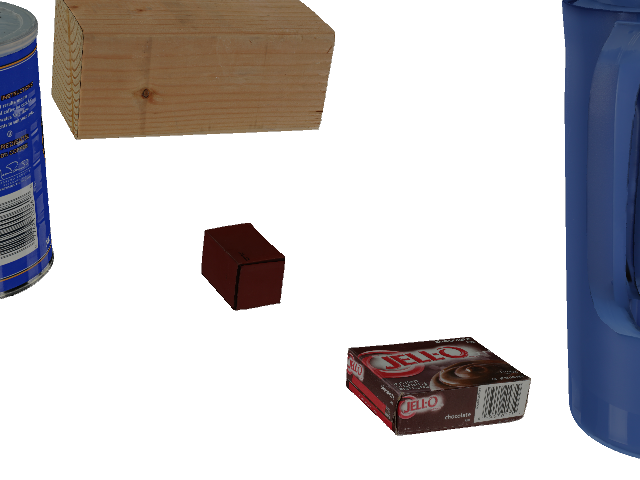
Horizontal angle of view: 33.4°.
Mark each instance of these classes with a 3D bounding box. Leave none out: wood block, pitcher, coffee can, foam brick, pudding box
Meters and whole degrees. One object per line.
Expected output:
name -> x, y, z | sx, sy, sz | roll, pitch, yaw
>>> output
wood block -> -0.104, -0.143, 0.865 | 0.205, 0.091, 0.090 | -5, 33, -26
pitcher -> 0.183, -0.008, 0.552 | 0.149, 0.243, 0.145 | -4, 18, -8
coffee can -> -0.200, -0.049, 0.575 | 0.103, 0.140, 0.103 | 2, 27, -1
foam brick -> -0.076, 0.024, 1.040 | 0.052, 0.051, 0.078 | -9, 31, -29
pudding box -> 0.087, 0.108, 0.810 | 0.113, 0.039, 0.090 | -1, 17, -23
